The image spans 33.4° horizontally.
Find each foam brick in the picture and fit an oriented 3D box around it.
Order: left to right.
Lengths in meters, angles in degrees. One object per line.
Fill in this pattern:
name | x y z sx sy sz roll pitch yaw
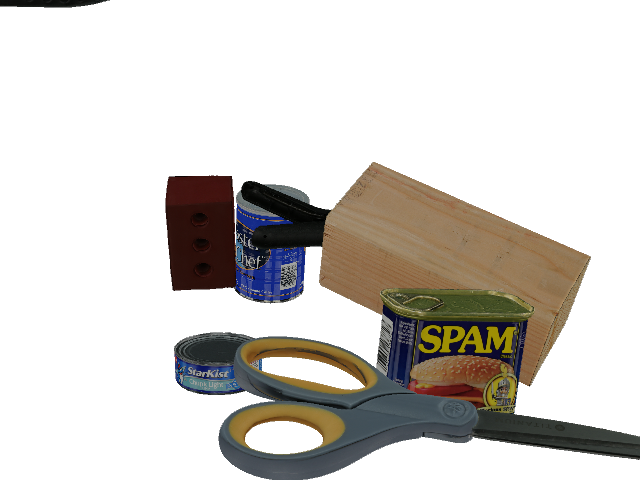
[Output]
foam brick | -0.094 -0.007 0.852 0.053 0.078 0.051 -3 27 -3

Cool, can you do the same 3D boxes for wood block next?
wood block | 0.111 0.027 0.920 0.206 0.091 0.090 26 50 18

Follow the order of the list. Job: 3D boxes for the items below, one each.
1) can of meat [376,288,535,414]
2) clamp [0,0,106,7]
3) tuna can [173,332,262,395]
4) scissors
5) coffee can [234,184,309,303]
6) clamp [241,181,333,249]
can of meat | 0.088 0.080 0.725 0.102 0.084 0.057 2 13 -17
clamp | -0.115 -0.158 0.593 0.171 0.039 0.120 -10 25 -26
tuna can | -0.099 0.119 1.033 0.086 0.034 0.086 1 15 0
scissors | 0.044 0.087 0.461 0.202 0.016 0.096 16 35 22
coffee can | -0.070 0.004 1.514 0.103 0.140 0.103 3 24 -2
clamp | 0.009 -0.010 1.208 0.210 0.036 0.164 14 21 -7
